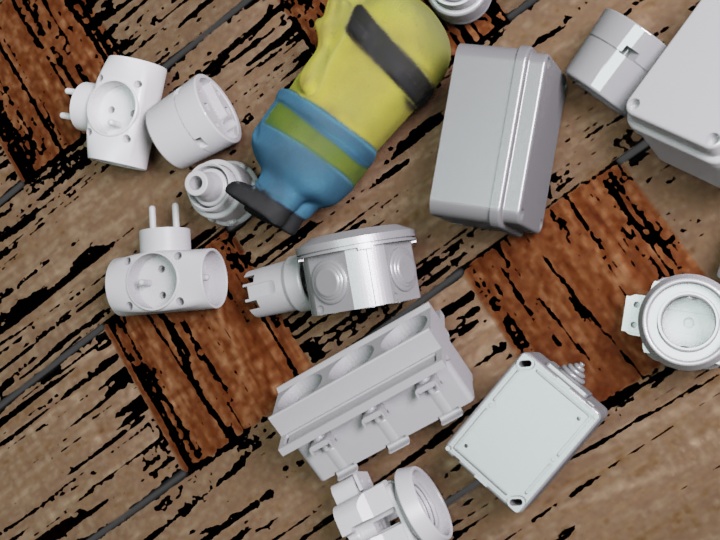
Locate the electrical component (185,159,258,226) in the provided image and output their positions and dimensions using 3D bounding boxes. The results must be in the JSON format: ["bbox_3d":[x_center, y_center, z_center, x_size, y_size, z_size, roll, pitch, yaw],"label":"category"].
[{"bbox_3d":[-0.102,-0.057,0.758,0.048,0.062,0.048,-1,86,18],"label":"electrical component"}]

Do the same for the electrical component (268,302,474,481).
[{"bbox_3d":[0.010,0.083,0.708,0.121,0.078,0.063,-30,106,14],"label":"electrical component"}]

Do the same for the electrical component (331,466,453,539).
[{"bbox_3d":[0.023,0.164,0.705,0.057,0.058,0.078,-31,70,14],"label":"electrical component"}]

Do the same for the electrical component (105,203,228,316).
[{"bbox_3d":[-0.140,-0.009,0.777,0.077,0.044,0.079,-5,84,18],"label":"electrical component"}]

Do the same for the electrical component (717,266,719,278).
[{"bbox_3d":[0.246,-0.020,0.654,0.040,0.040,0.078,17,92,18],"label":"electrical component"}]

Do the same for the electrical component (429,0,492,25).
[{"bbox_3d":[0.064,-0.189,0.712,0.043,0.062,0.043,0,89,13],"label":"electrical component"}]

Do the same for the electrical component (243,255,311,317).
[{"bbox_3d":[-0.053,0.012,0.751,0.046,0.040,0.040,-14,82,23],"label":"electrical component"}]

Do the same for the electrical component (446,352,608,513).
[{"bbox_3d":[0.111,0.095,0.679,0.062,0.061,0.096,41,99,17],"label":"electrical component"}]

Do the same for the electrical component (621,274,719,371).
[{"bbox_3d":[0.200,0.032,0.657,0.078,0.057,0.058,9,89,18],"label":"electrical component"}]

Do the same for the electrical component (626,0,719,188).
[{"bbox_3d":[0.223,-0.112,0.639,0.113,0.057,0.078,-54,47,1],"label":"electrical component"}]

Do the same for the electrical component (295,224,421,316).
[{"bbox_3d":[0.000,0.000,0.713,0.080,0.080,0.051,-10,89,17],"label":"electrical component"}]

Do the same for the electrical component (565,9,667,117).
[{"bbox_3d":[0.164,-0.130,0.681,0.055,0.055,0.047,39,102,16],"label":"electrical component"}]

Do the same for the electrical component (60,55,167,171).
[{"bbox_3d":[-0.188,-0.119,0.800,0.079,0.044,0.077,12,90,19],"label":"electrical component"}]

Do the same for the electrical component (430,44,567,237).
[{"bbox_3d":[0.090,-0.082,0.689,0.057,0.078,0.113,10,89,21],"label":"electrical component"}]

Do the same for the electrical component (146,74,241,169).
[{"bbox_3d":[-0.120,-0.105,0.772,0.047,0.055,0.055,-27,79,18],"label":"electrical component"}]
